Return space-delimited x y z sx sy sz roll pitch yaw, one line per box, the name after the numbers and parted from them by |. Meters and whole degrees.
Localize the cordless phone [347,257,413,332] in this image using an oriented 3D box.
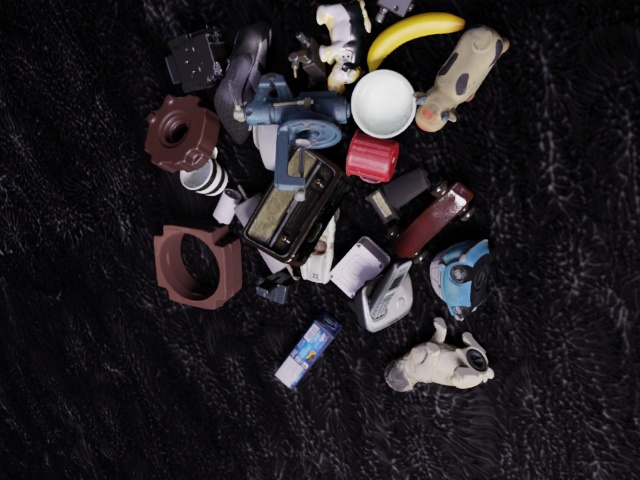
0.146 0.084 1.050 0.089 0.146 0.184 49 137 24 | cordless phone

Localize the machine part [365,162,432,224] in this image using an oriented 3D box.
0.160 -0.093 1.057 0.139 0.039 0.084 -37 82 32 | machine part

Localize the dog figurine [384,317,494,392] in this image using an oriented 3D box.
0.243 0.276 1.125 0.172 0.121 0.190 39 133 11 | dog figurine

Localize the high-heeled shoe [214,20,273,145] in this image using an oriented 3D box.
-0.146 -0.326 1.113 0.086 0.145 0.248 26 145 13 | high-heeled shoe

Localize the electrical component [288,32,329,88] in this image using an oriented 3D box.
-0.021 -0.337 1.022 0.045 0.102 0.078 -14 76 26 | electrical component

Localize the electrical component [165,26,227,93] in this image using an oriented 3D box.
-0.259 -0.376 1.134 0.134 0.058 0.114 -11 101 27 | electrical component

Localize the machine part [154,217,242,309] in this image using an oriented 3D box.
-0.289 0.052 1.281 0.202 0.087 0.200 9 111 23 | machine part

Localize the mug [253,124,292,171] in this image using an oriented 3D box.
-0.097 -0.199 1.113 0.110 0.081 0.107 14 118 31 | mug

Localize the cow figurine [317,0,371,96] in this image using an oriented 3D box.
0.051 -0.354 0.999 0.098 0.068 0.167 -1 108 18 | cow figurine

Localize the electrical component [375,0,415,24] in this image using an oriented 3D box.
0.138 -0.426 0.957 0.063 0.021 0.094 34 118 10 | electrical component

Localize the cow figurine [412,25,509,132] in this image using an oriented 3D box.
0.232 -0.268 0.911 0.085 0.127 0.194 39 117 10 | cow figurine

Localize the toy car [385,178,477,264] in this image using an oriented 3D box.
0.214 -0.037 1.041 0.089 0.053 0.202 41 123 1 | toy car

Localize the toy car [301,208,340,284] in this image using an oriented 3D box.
-0.002 -0.003 1.149 0.074 0.056 0.201 11 112 21 | toy car

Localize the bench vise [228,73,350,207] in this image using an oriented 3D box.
-0.057 -0.188 0.988 0.224 0.129 0.240 3 76 -5 | bench vise

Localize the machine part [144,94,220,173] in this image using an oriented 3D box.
-0.301 -0.230 1.162 0.180 0.056 0.179 -6 75 24 | machine part

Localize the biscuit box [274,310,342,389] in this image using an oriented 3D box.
-0.028 0.256 1.247 0.059 0.063 0.202 39 118 8 | biscuit box

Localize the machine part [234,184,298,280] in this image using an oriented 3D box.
-0.115 -0.016 1.184 0.079 0.079 0.243 -29 96 29 | machine part

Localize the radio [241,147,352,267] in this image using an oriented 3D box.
-0.044 -0.067 1.081 0.131 0.073 0.229 33 96 24 | radio

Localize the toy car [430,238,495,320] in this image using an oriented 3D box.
0.266 0.067 1.037 0.103 0.109 0.161 24 130 40 | toy car

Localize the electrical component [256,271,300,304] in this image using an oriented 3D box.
-0.101 0.107 1.196 0.075 0.119 0.047 17 113 15 | electrical component
